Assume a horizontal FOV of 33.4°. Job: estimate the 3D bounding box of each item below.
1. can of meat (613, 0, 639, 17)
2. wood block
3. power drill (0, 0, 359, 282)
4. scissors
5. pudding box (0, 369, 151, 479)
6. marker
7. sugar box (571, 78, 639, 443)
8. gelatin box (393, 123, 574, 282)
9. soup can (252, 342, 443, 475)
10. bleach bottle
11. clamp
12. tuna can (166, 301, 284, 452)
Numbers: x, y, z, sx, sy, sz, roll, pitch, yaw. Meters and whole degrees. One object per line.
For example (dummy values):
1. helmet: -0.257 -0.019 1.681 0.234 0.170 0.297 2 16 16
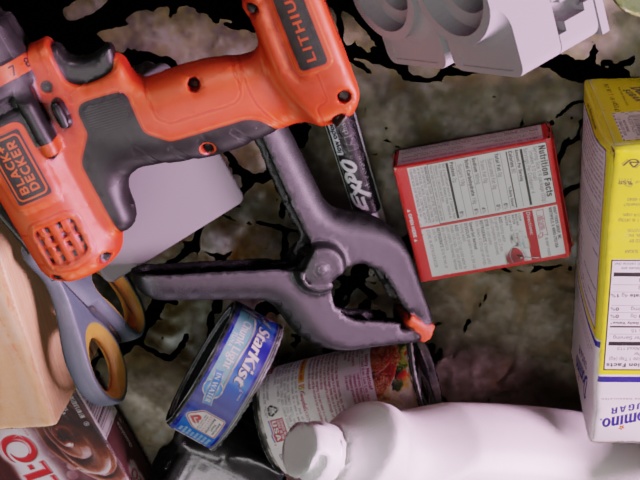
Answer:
1. can of meat: 0.171 -0.151 0.491 0.102 0.084 0.057 -24 112 17
2. wood block: -0.205 -0.002 0.608 0.090 0.090 0.206 -6 117 10
3. power drill: -0.088 -0.089 0.497 0.188 0.057 0.184 -21 112 8
4. scissors: -0.147 0.028 0.576 0.016 0.096 0.201 -12 154 16
5. pudding box: -0.172 0.139 0.705 0.090 0.039 0.113 -16 114 14
6. marker: 0.022 -0.034 0.605 0.020 0.020 0.121 -13 115 12
7. sugar box: 0.163 0.011 0.571 0.048 0.093 0.176 -3 118 8
8. gelatin box: 0.092 -0.021 0.598 0.089 0.030 0.073 -11 114 12
9. soup can: 0.018 0.099 0.646 0.102 0.068 0.068 -16 114 14
10. bleach bottle: 0.092 0.128 0.594 0.250 0.068 0.103 17 124 -35
11. clamp: -0.004 0.001 0.583 0.171 0.039 0.120 22 103 -24
12. tuna can: -0.057 0.080 0.635 0.033 0.086 0.086 30 116 -7
